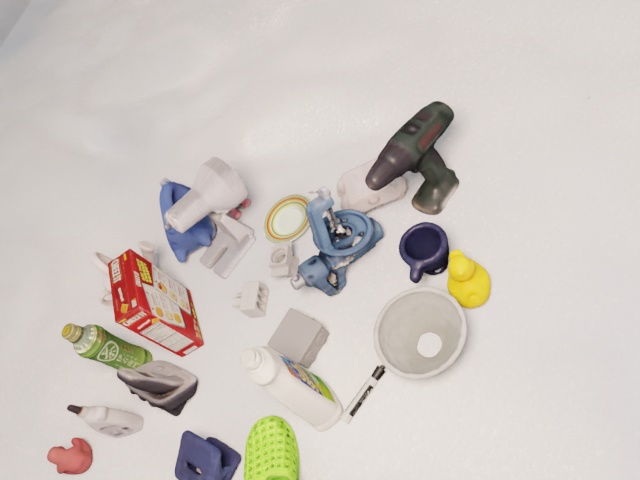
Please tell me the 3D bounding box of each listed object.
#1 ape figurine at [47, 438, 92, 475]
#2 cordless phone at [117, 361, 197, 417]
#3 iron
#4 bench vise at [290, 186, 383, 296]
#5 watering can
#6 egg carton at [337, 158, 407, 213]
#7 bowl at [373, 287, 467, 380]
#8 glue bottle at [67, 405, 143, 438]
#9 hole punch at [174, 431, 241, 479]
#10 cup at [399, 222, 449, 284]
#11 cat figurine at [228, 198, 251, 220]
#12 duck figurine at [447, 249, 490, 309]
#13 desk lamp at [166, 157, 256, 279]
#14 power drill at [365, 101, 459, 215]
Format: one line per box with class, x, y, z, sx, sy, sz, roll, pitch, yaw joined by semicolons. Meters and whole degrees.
ape figurine;-0.537;0.461;1.218;0.075;0.092;0.078;32;80;39
cordless phone;-0.355;0.280;1.167;0.147;0.186;0.094;11;68;34
iron;-0.351;-0.078;1.417;0.118;0.142;0.257;-31;51;9
bench vise;0.019;0.007;1.101;0.121;0.220;0.207;19;72;37
watering can;-0.454;0.078;1.344;0.100;0.195;0.173;14;69;35
egg carton;0.109;-0.112;1.223;0.150;0.070;0.107;-24;52;15
bowl;0.182;0.170;1.002;0.167;0.075;0.167;-14;55;22
glue bottle;-0.447;0.365;1.174;0.078;0.174;0.037;-21;53;17
hole punch;-0.218;0.420;1.062;0.108;0.091;0.101;15;69;35
cup;0.199;0.038;1.061;0.091;0.095;0.118;5;64;32
cat figurine;-0.229;-0.111;1.384;0.127;0.118;0.067;31;80;39
duck figurine;0.257;0.064;1.018;0.077;0.086;0.104;-23;52;16
desk lamp;-0.235;-0.052;1.287;0.117;0.214;0.203;27;77;38
power drill;0.191;-0.141;1.104;0.075;0.209;0.230;25;76;38
